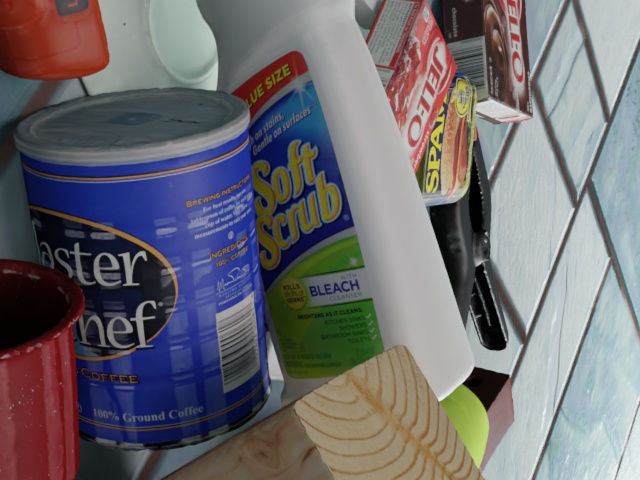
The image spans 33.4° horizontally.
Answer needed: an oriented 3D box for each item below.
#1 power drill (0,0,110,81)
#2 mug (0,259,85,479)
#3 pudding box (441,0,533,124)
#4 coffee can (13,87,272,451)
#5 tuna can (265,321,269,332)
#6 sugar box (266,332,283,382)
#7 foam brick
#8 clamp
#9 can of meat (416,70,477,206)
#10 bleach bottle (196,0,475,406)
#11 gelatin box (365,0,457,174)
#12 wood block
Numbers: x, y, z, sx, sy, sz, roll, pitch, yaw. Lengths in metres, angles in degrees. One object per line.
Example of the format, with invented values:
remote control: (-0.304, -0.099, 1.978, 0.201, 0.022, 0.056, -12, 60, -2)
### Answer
power drill: (-0.162, -0.066, 0.381, 0.187, 0.057, 0.184, -38, 129, -46)
mug: (-0.147, 0.066, 0.418, 0.117, 0.093, 0.081, -24, 124, -46)
pudding box: (0.127, -0.150, 0.806, 0.089, 0.039, 0.113, 7, 81, -57)
coffee can: (-0.078, 0.010, 0.492, 0.102, 0.103, 0.140, -31, 124, -50)
tuna can: (-0.031, 0.006, 0.587, 0.086, 0.034, 0.086, 0, 91, -17)
sugar box: (-0.004, 0.001, 0.659, 0.093, 0.048, 0.176, 20, 81, -57)
foam brick: (0.123, 0.151, 0.895, 0.078, 0.053, 0.051, -46, 135, -43)
clamp: (0.108, 0.013, 0.824, 0.164, 0.036, 0.210, -33, 120, -61)
can of meat: (0.067, -0.071, 0.740, 0.083, 0.058, 0.102, -9, 107, -58)
bleach bottle: (-0.007, -0.039, 0.520, 0.067, 0.103, 0.251, -29, 104, -49)
gelatin box: (0.048, -0.089, 0.635, 0.089, 0.030, 0.073, -67, 150, -17)
wood block: (-0.034, 0.139, 0.492, 0.090, 0.206, 0.091, -20, 77, -54)
